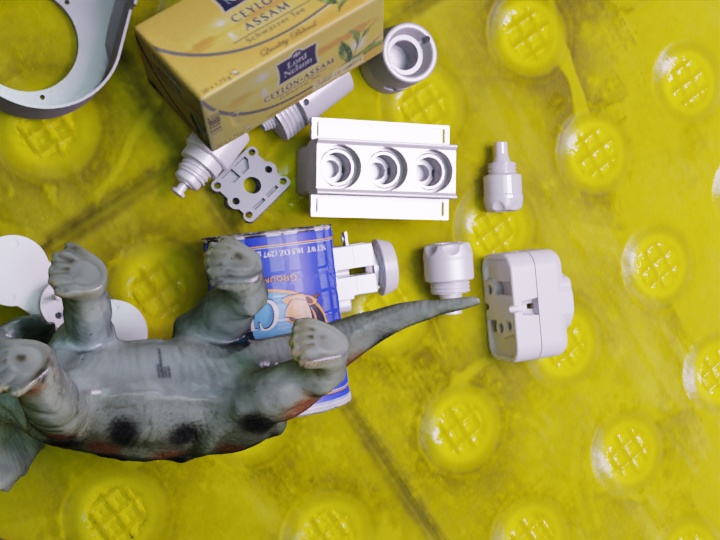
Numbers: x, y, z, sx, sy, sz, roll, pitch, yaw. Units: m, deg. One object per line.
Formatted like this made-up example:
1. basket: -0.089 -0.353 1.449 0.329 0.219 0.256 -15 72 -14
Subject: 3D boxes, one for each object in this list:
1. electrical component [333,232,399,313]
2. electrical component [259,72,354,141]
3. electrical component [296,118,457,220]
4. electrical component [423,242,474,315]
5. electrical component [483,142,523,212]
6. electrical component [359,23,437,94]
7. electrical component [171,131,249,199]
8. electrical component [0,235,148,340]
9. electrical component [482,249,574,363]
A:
1. electrical component: 0.000 0.000 0.899 0.055 0.048 0.066 -8 93 -14
2. electrical component: -0.049 -0.141 0.878 0.081 0.043 0.043 -40 104 -16
3. electrical component: 0.012 -0.082 0.893 0.121 0.063 0.078 0 91 -22
4. electrical component: 0.077 0.007 0.931 0.043 0.043 0.062 -6 94 -21
5. electrical component: 0.126 -0.083 0.954 0.035 0.035 0.061 -2 89 -22
6. electrical component: 0.033 -0.179 0.908 0.055 0.047 0.055 0 91 -22
7. electrical component: -0.122 -0.091 0.852 0.040 0.040 0.078 39 77 -18
8. electrical component: -0.219 0.024 0.797 0.138 0.074 0.052 36 78 -18
9. electrical component: 0.149 0.030 0.954 0.059 0.054 0.095 -7 93 -21
